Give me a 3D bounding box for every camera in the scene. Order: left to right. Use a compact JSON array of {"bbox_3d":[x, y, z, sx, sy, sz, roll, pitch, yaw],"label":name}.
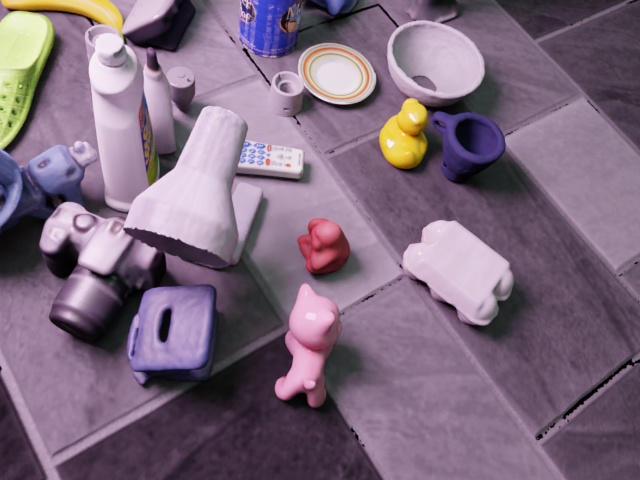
[{"bbox_3d":[-0.275,0.038,0.681,0.143,0.101,0.137,23,61,1],"label":"camera"}]

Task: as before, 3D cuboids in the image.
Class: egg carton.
[{"bbox_3d":[0.192,0.044,0.794,0.150,0.069,0.107,39,62,9],"label":"egg carton"}]

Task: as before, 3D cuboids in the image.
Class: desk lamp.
[{"bbox_3d":[-0.139,-0.045,0.688,0.118,0.213,0.203,18,61,-2],"label":"desk lamp"}]

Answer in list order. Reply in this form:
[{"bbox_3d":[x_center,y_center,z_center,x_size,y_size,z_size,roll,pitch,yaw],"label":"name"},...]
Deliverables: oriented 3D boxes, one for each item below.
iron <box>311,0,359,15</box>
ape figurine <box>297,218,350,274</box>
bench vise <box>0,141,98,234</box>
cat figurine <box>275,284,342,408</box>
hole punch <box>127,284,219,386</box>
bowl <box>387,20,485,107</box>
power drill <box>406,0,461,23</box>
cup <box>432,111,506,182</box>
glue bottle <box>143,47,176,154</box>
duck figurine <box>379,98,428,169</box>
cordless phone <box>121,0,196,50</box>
[{"bbox_3d":[0.044,-0.524,1.017,0.118,0.141,0.258,25,61,2],"label":"iron"},{"bbox_3d":[0.007,0.003,0.764,0.076,0.092,0.078,22,61,1],"label":"ape figurine"},{"bbox_3d":[-0.374,-0.086,0.657,0.121,0.219,0.208,38,62,9],"label":"bench vise"},{"bbox_3d":[-0.009,0.124,0.683,0.067,0.117,0.128,10,61,-6],"label":"cat figurine"},{"bbox_3d":[-0.172,0.109,0.672,0.101,0.091,0.108,6,62,-9],"label":"hole punch"},{"bbox_3d":[0.185,-0.282,0.959,0.167,0.074,0.167,5,62,-9],"label":"bowl"},{"bbox_3d":[0.236,-0.488,1.001,0.230,0.208,0.075,-27,71,-23],"label":"power drill"},{"bbox_3d":[0.212,-0.140,0.879,0.117,0.095,0.092,34,61,7],"label":"cup"},{"bbox_3d":[-0.220,-0.194,0.772,0.037,0.173,0.078,-11,65,-16],"label":"glue bottle"},{"bbox_3d":[0.138,-0.170,0.885,0.077,0.086,0.104,8,62,-7],"label":"duck figurine"},{"bbox_3d":[-0.247,-0.399,0.867,0.094,0.185,0.147,13,61,-4],"label":"cordless phone"}]
